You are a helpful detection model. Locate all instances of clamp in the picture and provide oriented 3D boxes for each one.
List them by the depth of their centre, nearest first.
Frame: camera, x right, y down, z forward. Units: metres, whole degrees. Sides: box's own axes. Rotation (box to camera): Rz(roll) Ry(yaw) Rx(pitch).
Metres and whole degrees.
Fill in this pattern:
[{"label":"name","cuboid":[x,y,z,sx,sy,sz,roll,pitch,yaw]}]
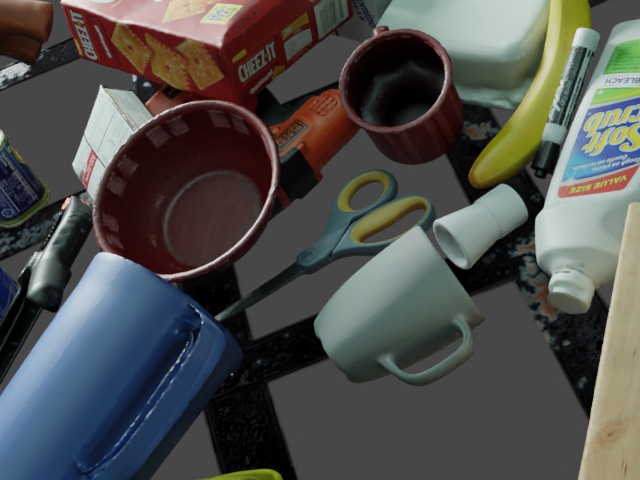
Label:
[{"label":"clamp","cuboid":[-0.235,0.040,0.888,0.165,0.036,0.210,-49,18,29]}]

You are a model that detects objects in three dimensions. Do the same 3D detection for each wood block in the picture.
[{"label":"wood block","cuboid":[0.223,0.085,0.651,0.090,0.090,0.206,4,53,24]}]

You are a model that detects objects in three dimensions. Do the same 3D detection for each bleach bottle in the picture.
[{"label":"bleach bottle","cuboid":[0.228,-0.054,0.785,0.103,0.068,0.250,7,57,34]}]

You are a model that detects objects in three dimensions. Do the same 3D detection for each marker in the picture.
[{"label":"marker","cuboid":[0.190,-0.105,0.829,0.020,0.020,0.121,17,86,33]}]

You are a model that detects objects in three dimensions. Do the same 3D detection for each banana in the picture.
[{"label":"banana","cuboid":[0.176,-0.127,0.855,0.037,0.069,0.198,-173,102,-77]}]

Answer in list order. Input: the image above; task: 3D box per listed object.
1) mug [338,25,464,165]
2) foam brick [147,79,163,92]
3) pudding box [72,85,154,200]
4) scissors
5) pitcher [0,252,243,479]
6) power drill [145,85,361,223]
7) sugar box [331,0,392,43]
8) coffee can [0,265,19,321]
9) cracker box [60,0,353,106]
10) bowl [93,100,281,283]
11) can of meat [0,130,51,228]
[{"label":"mug","cuboid":[0.068,-0.123,0.879,0.093,0.081,0.117,-24,64,10]},{"label":"foam brick","cuboid":[-0.127,-0.175,1.043,0.053,0.051,0.078,10,56,28]},{"label":"pudding box","cuboid":[-0.176,-0.073,0.953,0.114,0.039,0.090,48,121,42]},{"label":"scissors","cuboid":[-0.006,0.001,0.868,0.202,0.016,0.096,-22,45,4]},{"label":"pitcher","cuboid":[-0.166,0.138,0.739,0.145,0.149,0.242,27,68,17]},{"label":"power drill","cuboid":[-0.079,-0.085,0.945,0.184,0.057,0.188,-44,51,-13]},{"label":"sugar box","cuboid":[-0.002,-0.246,1.022,0.176,0.093,0.048,20,60,33]},{"label":"coffee can","cuboid":[-0.332,0.027,0.897,0.103,0.140,0.103,-12,48,13]},{"label":"cracker box","cuboid":[-0.104,-0.212,0.972,0.214,0.072,0.164,22,52,35]},{"label":"bowl","cuboid":[-0.096,-0.029,0.844,0.162,0.055,0.162,-10,60,18]},{"label":"can of meat","cuboid":[-0.313,-0.073,1.012,0.057,0.084,0.102,-39,48,-12]}]
